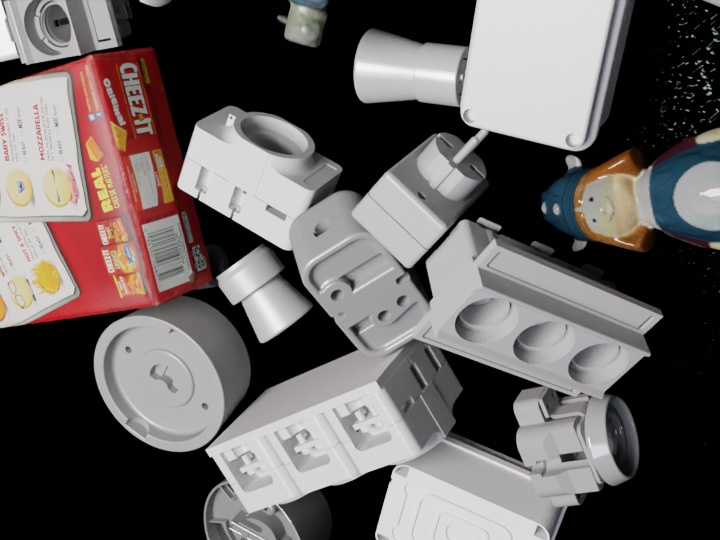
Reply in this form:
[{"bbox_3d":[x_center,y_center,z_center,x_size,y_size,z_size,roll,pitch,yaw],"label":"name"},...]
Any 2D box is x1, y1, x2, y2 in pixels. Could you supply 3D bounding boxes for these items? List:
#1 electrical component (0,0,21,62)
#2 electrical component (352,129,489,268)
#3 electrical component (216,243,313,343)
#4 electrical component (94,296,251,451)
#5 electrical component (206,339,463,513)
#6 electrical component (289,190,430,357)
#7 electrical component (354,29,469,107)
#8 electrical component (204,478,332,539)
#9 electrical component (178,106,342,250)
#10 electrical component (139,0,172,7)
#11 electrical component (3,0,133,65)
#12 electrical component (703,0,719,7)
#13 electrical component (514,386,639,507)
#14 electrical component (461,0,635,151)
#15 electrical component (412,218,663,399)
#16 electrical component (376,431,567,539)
[{"bbox_3d":[-0.267,-0.198,0.725,0.063,0.078,0.121,-11,109,6],"label":"electrical component"},{"bbox_3d":[0.048,-0.054,0.630,0.047,0.083,0.075,44,123,2],"label":"electrical component"},{"bbox_3d":[-0.066,0.015,0.738,0.045,0.045,0.055,-33,95,33],"label":"electrical component"},{"bbox_3d":[-0.131,0.070,0.784,0.108,0.060,0.108,10,116,21],"label":"electrical component"},{"bbox_3d":[-0.014,0.104,0.727,0.150,0.089,0.061,-26,100,32],"label":"electrical component"},{"bbox_3d":[0.000,0.000,0.673,0.054,0.059,0.095,-31,128,9],"label":"electrical component"},{"bbox_3d":[0.034,-0.116,0.631,0.065,0.044,0.044,11,116,22],"label":"electrical component"},{"bbox_3d":[-0.071,0.195,0.809,0.099,0.064,0.099,10,116,21],"label":"electrical component"},{"bbox_3d":[-0.064,-0.064,0.698,0.089,0.050,0.055,30,122,10],"label":"electrical component"},{"bbox_3d":[-0.143,-0.197,0.681,0.062,0.048,0.048,24,120,22],"label":"electrical component"},{"bbox_3d":[-0.187,-0.163,0.704,0.081,0.064,0.042,-3,109,26],"label":"electrical component"},{"bbox_3d":[0.198,-0.149,0.540,0.081,0.043,0.043,26,121,12],"label":"electrical component"},{"bbox_3d":[0.139,0.108,0.676,0.057,0.058,0.078,-15,105,33],"label":"electrical component"},{"bbox_3d":[0.103,-0.129,0.586,0.078,0.057,0.113,17,118,18],"label":"electrical component"},{"bbox_3d":[0.100,0.021,0.622,0.121,0.063,0.078,21,127,-26],"label":"electrical component"},{"bbox_3d":[0.076,0.165,0.730,0.113,0.057,0.078,22,120,15],"label":"electrical component"}]
